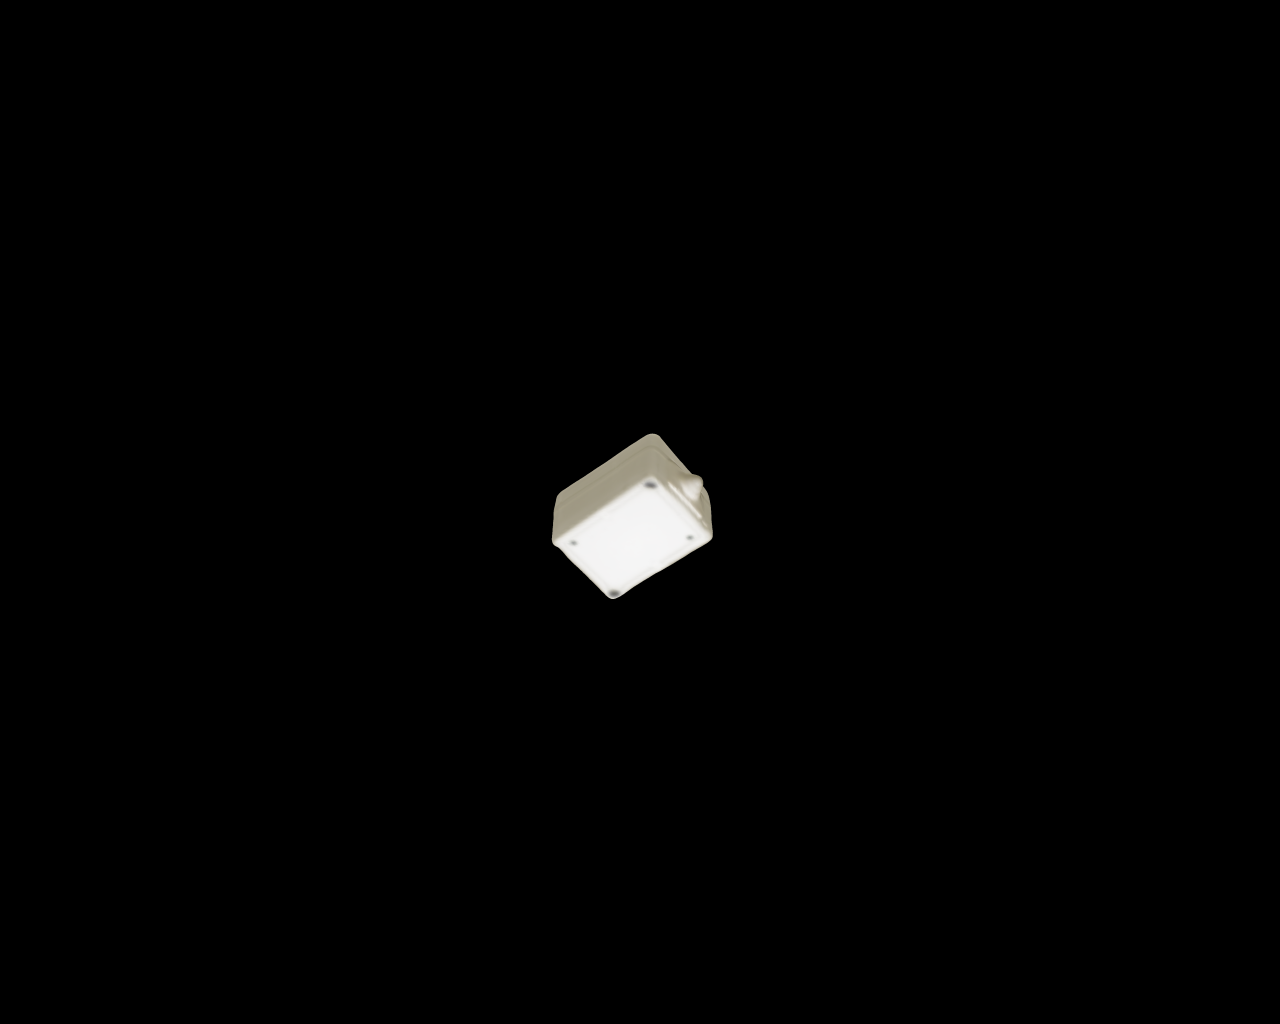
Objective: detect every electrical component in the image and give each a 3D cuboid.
[{"bbox_3d":[0.001,-0.003,0.650,0.096,0.061,0.061,-33,29,21],"label":"electrical component"}]
